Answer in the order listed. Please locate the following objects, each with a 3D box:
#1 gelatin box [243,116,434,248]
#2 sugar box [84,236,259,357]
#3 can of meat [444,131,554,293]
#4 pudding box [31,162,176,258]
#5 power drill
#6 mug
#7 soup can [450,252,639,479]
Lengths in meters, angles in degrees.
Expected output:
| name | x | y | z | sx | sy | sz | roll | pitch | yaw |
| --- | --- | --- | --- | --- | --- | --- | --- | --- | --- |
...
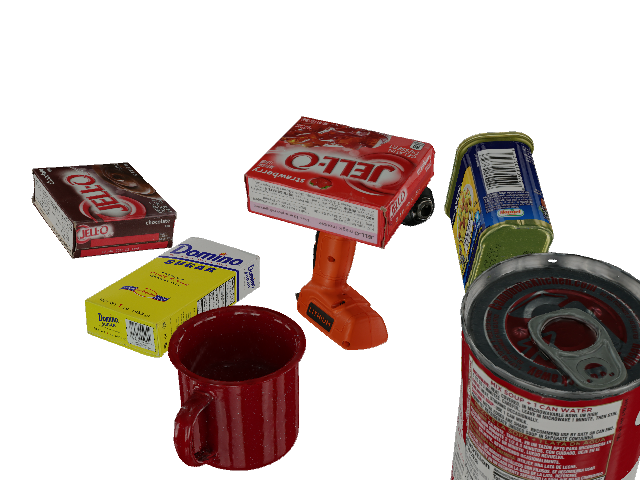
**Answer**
| name | x | y | z | sx | sy | sz | roll | pitch | yaw |
| --- | --- | --- | --- | --- | --- | --- | --- | --- | --- |
| gelatin box | 0.012 | -0.036 | 0.617 | 0.089 | 0.030 | 0.073 | 15 | 40 | 22 |
| sugar box | -0.148 | 0.053 | 1.097 | 0.093 | 0.048 | 0.175 | 16 | 32 | 26 |
| can of meat | 0.129 | -0.014 | 0.777 | 0.057 | 0.084 | 0.102 | -2 | -36 | -5 |
| pudding box | -0.187 | -0.028 | 0.911 | 0.089 | 0.039 | 0.114 | -6 | 27 | -32 |
| power drill | 0.037 | 0.004 | 1.007 | 0.057 | 0.188 | 0.185 | -6 | 24 | -30 |
| mug | -0.061 | 0.109 | 0.728 | 0.093 | 0.081 | 0.117 | 13 | 33 | 23 |
| soup can | 0.081 | 0.065 | 0.380 | 0.068 | 0.102 | 0.068 | -1 | 39 | 1 |
